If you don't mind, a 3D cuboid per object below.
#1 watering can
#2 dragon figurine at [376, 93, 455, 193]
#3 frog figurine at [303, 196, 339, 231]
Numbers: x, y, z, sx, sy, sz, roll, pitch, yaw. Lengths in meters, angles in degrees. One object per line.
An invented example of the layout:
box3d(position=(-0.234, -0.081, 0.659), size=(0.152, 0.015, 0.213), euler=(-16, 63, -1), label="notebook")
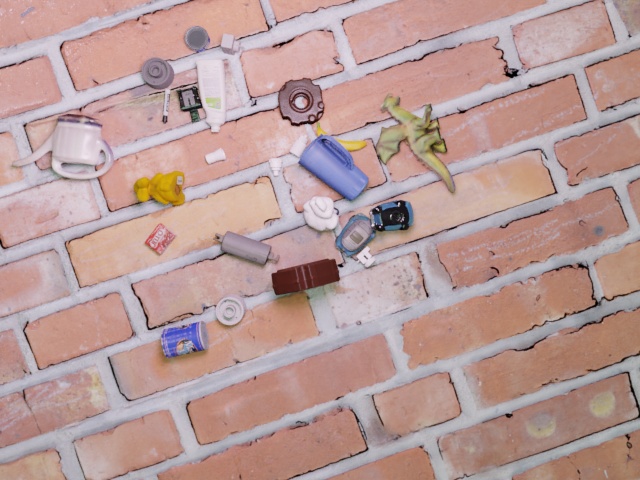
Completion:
box3d(position=(-0.890, -0.330, 1.794), size=(0.348, 0.104, 0.224), euler=(7, 89, -1), label="watering can")
box3d(position=(0.323, -0.341, 1.849), size=(0.242, 0.122, 0.411), euler=(-14, 89, 16), label="dragon figurine")
box3d(position=(0.005, -0.090, 1.794), size=(0.137, 0.160, 0.122), euler=(43, 92, -3), label="frog figurine")
